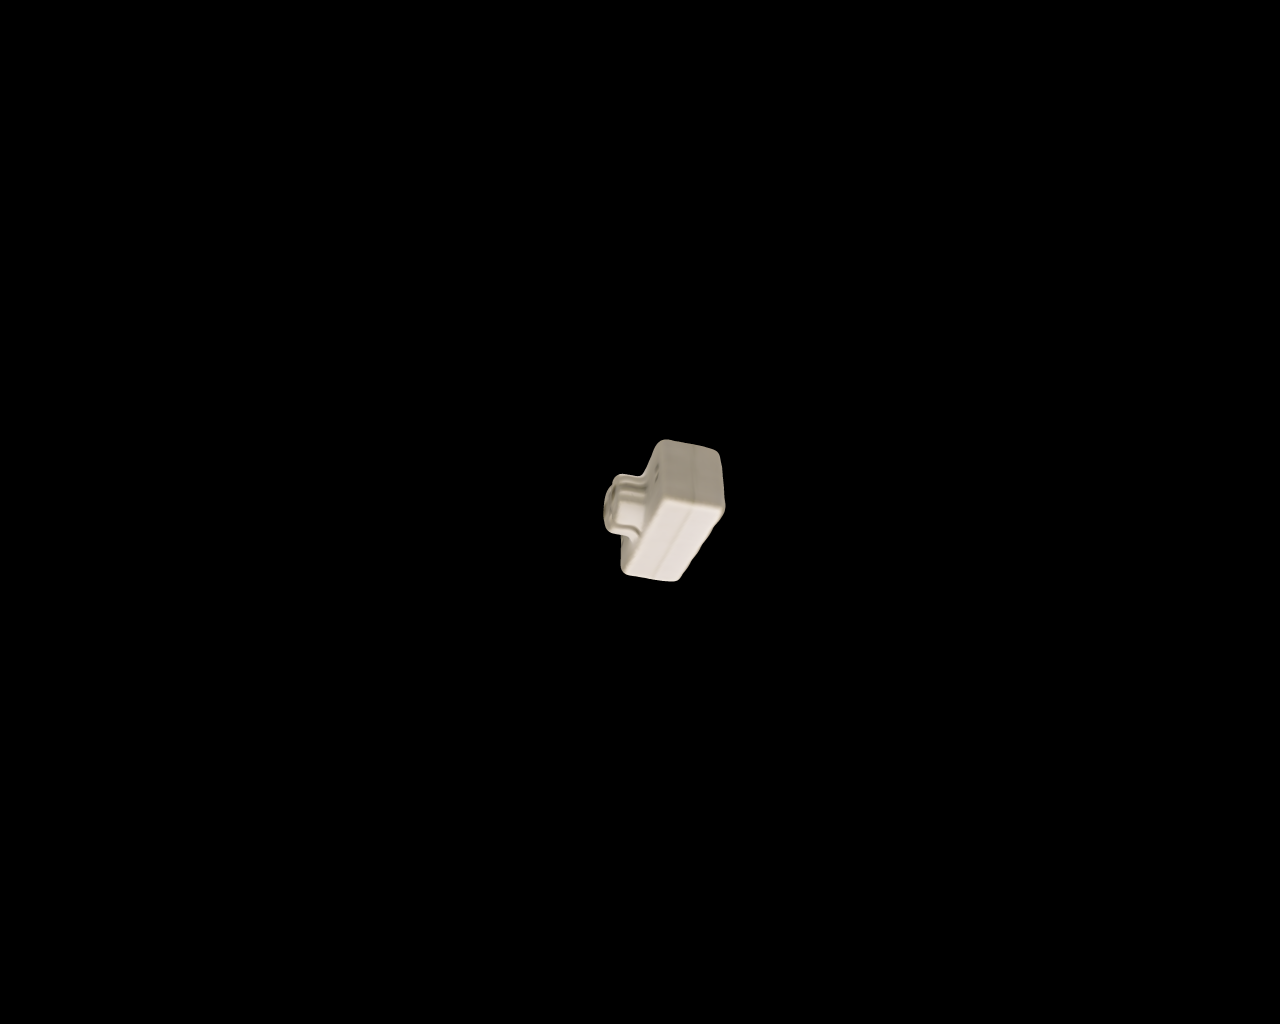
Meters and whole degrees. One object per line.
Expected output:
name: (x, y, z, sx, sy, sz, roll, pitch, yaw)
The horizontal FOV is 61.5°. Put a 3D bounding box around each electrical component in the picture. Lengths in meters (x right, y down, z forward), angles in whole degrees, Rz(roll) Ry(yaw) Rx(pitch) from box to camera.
electrical component: (0.001, -0.003, 0.650, 0.076, 0.047, 0.083, 11, -39, -14)
